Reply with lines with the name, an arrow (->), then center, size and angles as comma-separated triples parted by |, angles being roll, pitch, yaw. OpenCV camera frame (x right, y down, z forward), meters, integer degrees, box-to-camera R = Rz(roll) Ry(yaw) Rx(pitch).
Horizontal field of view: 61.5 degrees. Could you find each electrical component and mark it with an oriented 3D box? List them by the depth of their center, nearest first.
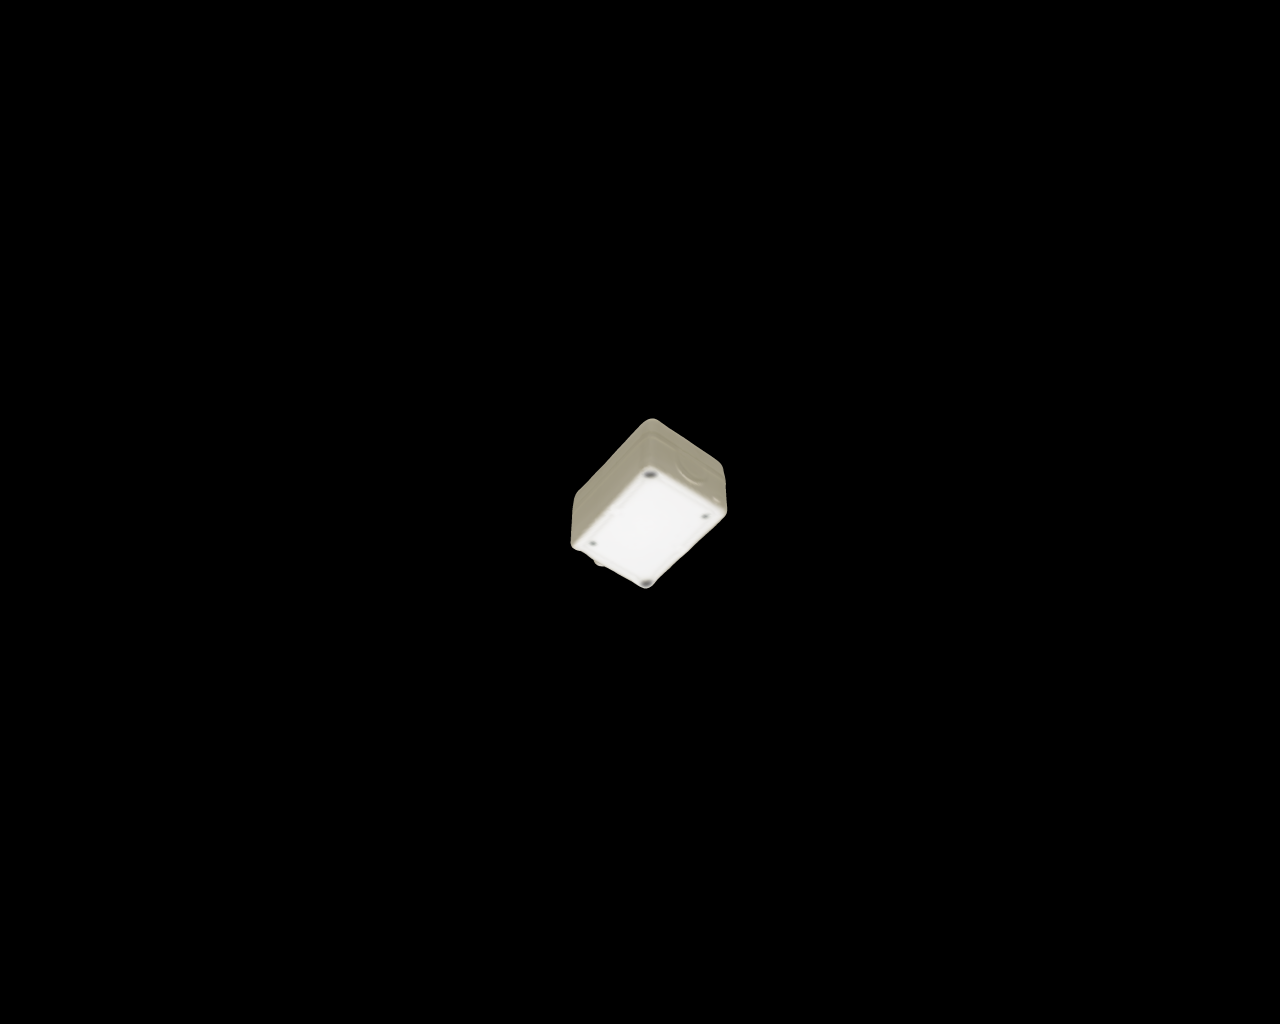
electrical component -> 0.001, -0.003, 0.650 | 0.061, 0.096, 0.061 | 32, 32, -22
